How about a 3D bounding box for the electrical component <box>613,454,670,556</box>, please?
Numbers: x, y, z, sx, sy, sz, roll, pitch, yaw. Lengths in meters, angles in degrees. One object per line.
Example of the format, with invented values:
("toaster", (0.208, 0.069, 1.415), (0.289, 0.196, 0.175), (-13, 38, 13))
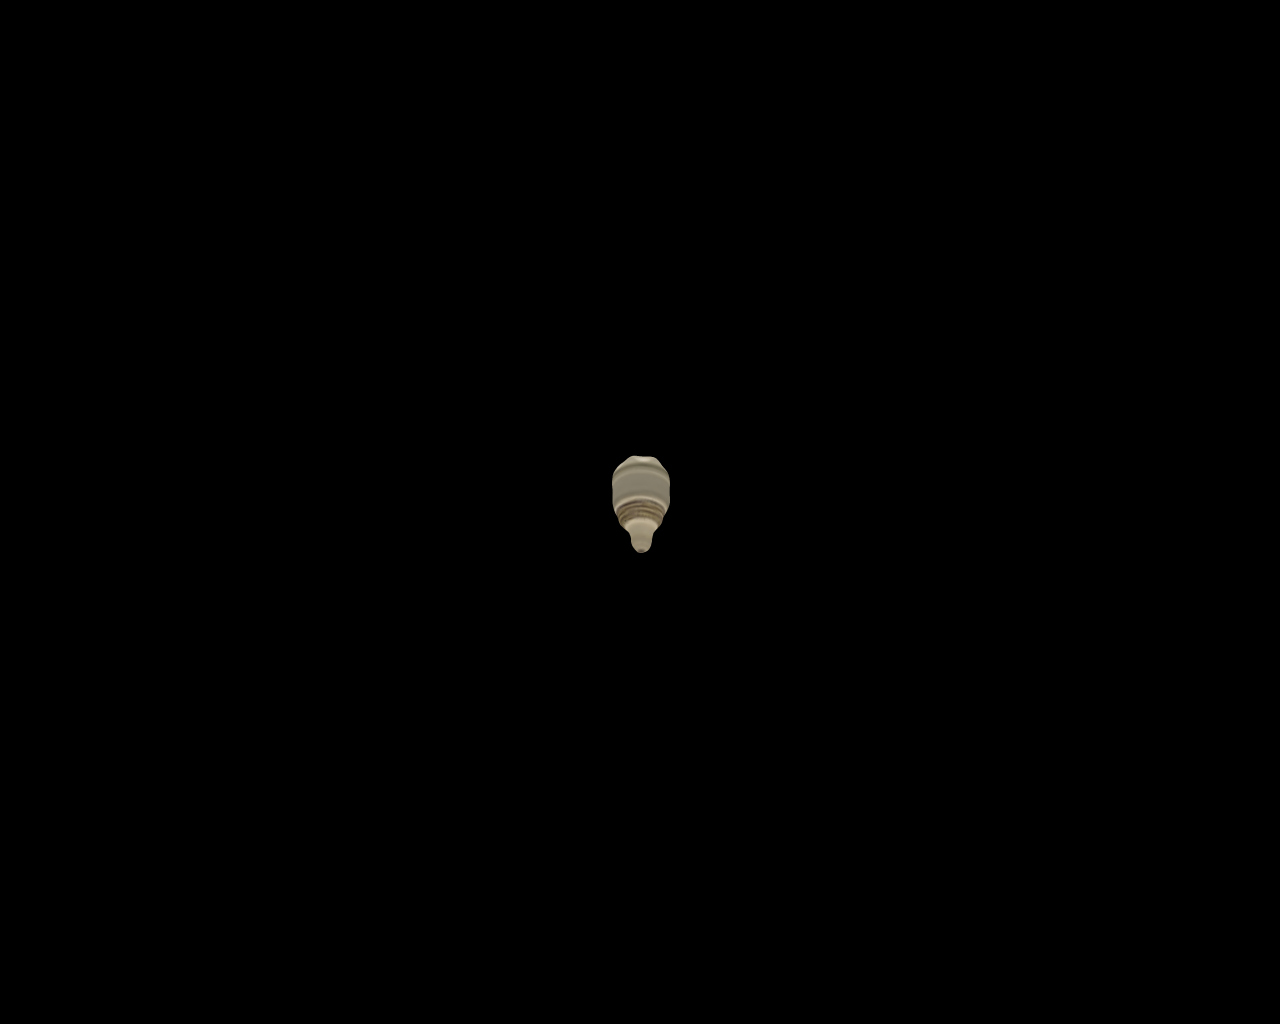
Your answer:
("electrical component", (0.001, -0.003, 0.650), (0.035, 0.061, 0.035), (0, -31, 0))
